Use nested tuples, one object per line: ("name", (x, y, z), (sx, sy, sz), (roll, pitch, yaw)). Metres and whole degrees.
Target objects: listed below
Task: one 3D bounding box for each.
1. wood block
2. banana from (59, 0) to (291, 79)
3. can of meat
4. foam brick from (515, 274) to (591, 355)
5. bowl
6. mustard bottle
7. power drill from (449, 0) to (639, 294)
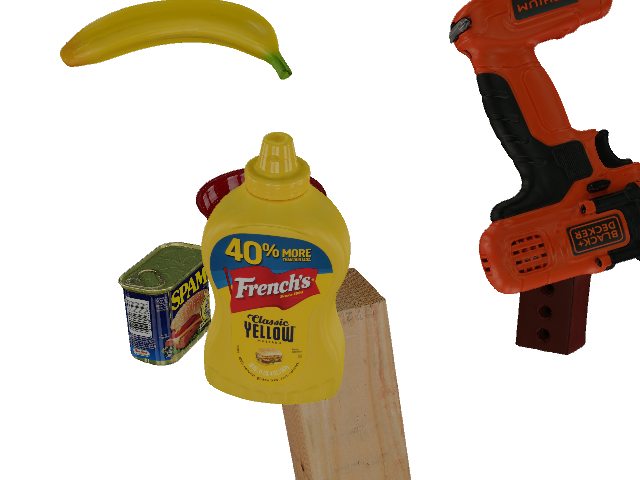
("wood block", (0.016, 0.141, 0.942), (0.090, 0.206, 0.091), (-14, 21, -13))
("banana", (-0.122, -0.178, 0.920), (0.197, 0.069, 0.037), (2, -33, -2))
("can of meat", (-0.147, 0.061, 1.036), (0.057, 0.084, 0.102), (9, 27, 21))
("foam brick", (0.218, 0.061, 0.995), (0.053, 0.078, 0.051), (9, 14, 31))
("bowl", (-0.074, -0.032, 1.330), (0.162, 0.055, 0.162), (0, 31, 0))
("mustard bottle", (-0.029, 0.018, 0.700), (0.096, 0.192, 0.058), (6, 32, 6))
("power drill", (0.171, -0.074, 0.669), (0.184, 0.187, 0.057), (-17, -2, -5))
